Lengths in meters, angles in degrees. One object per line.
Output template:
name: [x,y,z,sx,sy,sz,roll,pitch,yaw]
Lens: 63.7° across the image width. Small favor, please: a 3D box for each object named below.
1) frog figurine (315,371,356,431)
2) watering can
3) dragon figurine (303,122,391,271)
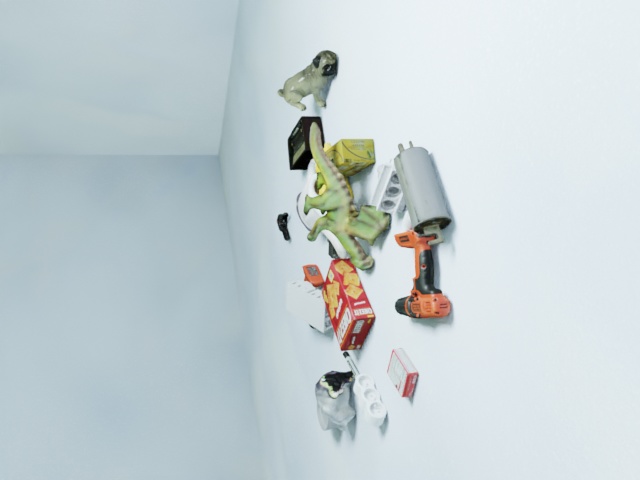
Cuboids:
frog figurine: [0.048,0.479,1.540,0.140,0.123,0.156,-60,-30,-59]
watering can: [0.005,-0.081,1.619,0.221,0.104,0.352,128,133,-64]
dragon figurine: [0.078,-0.092,1.334,0.244,0.124,0.402,15,125,30]
